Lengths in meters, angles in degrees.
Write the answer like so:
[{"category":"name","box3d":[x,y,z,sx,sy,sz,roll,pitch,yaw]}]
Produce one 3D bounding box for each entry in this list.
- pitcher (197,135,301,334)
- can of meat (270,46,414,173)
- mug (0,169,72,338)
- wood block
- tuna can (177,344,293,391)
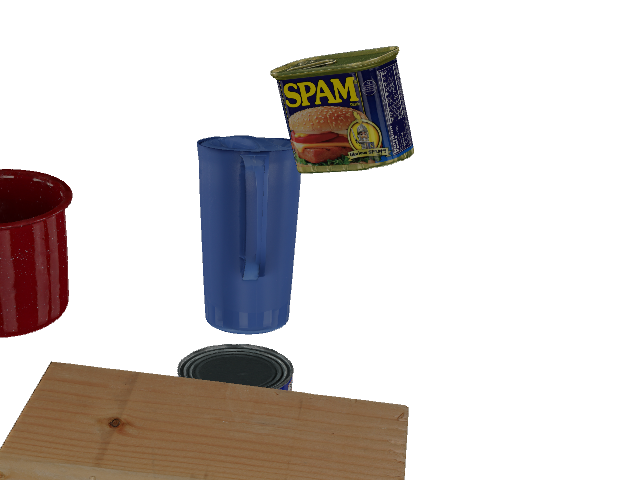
[{"category":"pitcher","box3d":[-0.090,-0.008,1.338,0.145,0.243,0.148,11,16,36]},{"category":"can of meat","box3d":[0.018,-0.100,0.832,0.102,0.084,0.057,0,21,36]},{"category":"mug","box3d":[-0.213,0.011,0.672,0.117,0.081,0.093,-16,31,-34]},{"category":"wood block","box3d":[-0.060,0.137,0.587,0.206,0.090,0.090,7,29,4]},{"category":"tuna can","box3d":[-0.063,0.109,0.793,0.086,0.034,0.086,2,19,-1]}]
